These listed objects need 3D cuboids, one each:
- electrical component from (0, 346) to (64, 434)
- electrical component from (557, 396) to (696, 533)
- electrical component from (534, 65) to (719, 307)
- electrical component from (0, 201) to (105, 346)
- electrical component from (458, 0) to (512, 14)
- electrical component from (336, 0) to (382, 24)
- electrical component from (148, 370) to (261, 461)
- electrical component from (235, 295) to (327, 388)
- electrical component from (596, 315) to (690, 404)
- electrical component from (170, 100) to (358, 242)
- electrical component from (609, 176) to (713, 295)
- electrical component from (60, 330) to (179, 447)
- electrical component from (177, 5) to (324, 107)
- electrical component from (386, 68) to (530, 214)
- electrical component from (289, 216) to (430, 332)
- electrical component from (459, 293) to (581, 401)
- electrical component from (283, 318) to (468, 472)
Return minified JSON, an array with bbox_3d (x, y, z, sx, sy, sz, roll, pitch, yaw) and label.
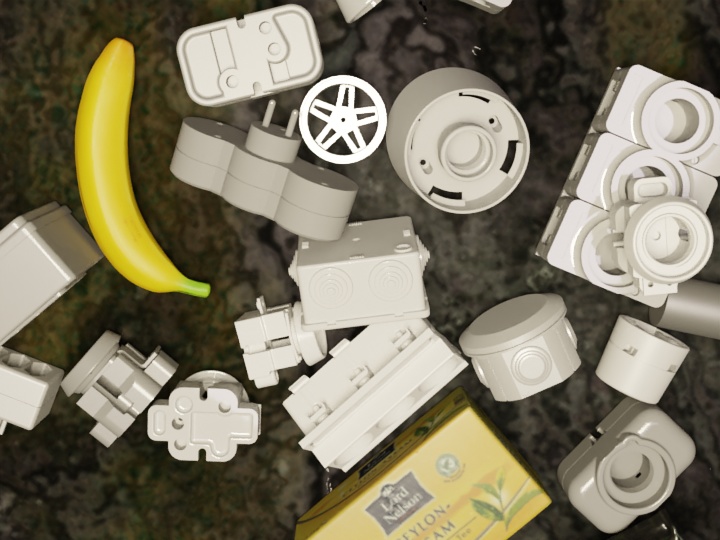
[{"bbox_3d":[-0.276,0.098,0.796,0.083,0.047,0.075,22,97,-3],"label":"electrical component"},{"bbox_3d":[0.198,0.144,0.798,0.054,0.059,0.095,43,96,-5],"label":"electrical component"},{"bbox_3d":[0.200,-0.060,0.769,0.089,0.061,0.150,22,97,-3],"label":"electrical component"},{"bbox_3d":[-0.245,0.010,0.754,0.109,0.108,0.056,-39,99,5],"label":"electrical component"},{"bbox_3d":[0.068,-0.219,0.750,0.089,0.055,0.050,22,97,-3],"label":"electrical component"},{"bbox_3d":[-0.008,-0.209,0.757,0.045,0.045,0.055,-38,96,5],"label":"electrical component"},{"bbox_3d":[-0.112,0.106,0.793,0.078,0.057,0.058,2,98,0],"label":"electrical component"},{"bbox_3d":[-0.056,0.050,0.792,0.055,0.048,0.066,-13,98,9],"label":"electrical component"},{"bbox_3d":[0.206,0.066,0.791,0.055,0.055,0.047,24,100,-3],"label":"electrical component"},{"bbox_3d":[-0.063,-0.080,0.748,0.138,0.052,0.073,25,109,18],"label":"electrical component"},{"bbox_3d":[0.199,-0.021,0.712,0.058,0.057,0.078,-5,98,0],"label":"electrical component"},{"bbox_3d":[-0.181,0.081,0.790,0.057,0.058,0.078,41,95,-8],"label":"electrical component"},{"bbox_3d":[-0.075,-0.149,0.757,0.095,0.059,0.053,-13,98,2],"label":"electrical component"},{"bbox_3d":[0.071,-0.092,0.776,0.099,0.064,0.099,-2,110,-7],"label":"electrical component"},{"bbox_3d":[0.000,0.000,0.759,0.100,0.099,0.048,-7,110,1],"label":"electrical component"},{"bbox_3d":[0.116,0.054,0.776,0.080,0.080,0.051,-25,103,3],"label":"electrical component"},{"bbox_3d":[0.009,0.082,0.783,0.121,0.079,0.063,-42,67,5],"label":"electrical component"}]
